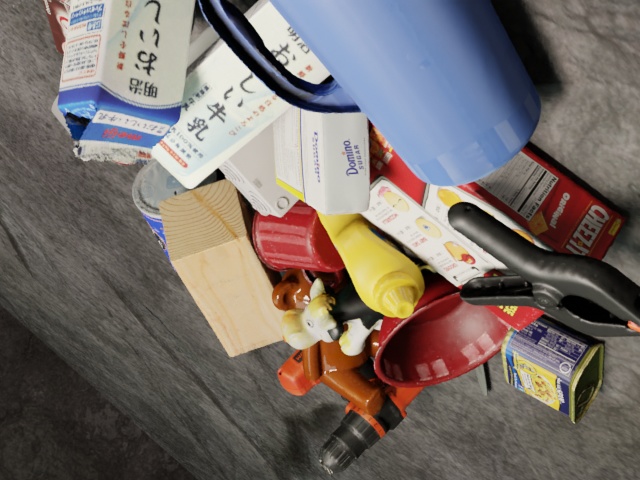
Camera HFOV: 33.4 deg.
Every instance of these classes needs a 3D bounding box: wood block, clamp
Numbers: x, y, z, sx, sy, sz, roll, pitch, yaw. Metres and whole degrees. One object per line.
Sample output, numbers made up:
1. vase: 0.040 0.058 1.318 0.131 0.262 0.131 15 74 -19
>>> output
1. wood block: -0.102 0.035 1.227 0.206 0.090 0.091 68 -176 -51
2. clamp: 0.171 0.026 0.808 0.172 0.039 0.120 12 152 33

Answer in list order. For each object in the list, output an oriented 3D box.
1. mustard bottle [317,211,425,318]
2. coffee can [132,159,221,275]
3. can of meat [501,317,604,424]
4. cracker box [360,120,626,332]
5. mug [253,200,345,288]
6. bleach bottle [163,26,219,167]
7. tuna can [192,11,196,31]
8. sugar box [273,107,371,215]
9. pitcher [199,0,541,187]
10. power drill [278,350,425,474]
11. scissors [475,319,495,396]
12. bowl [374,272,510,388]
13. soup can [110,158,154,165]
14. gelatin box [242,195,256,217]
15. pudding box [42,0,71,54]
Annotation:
1. mustard bottle: 0.053 0.017 1.005 0.096 0.058 0.192 46 -170 -29
2. coffee can: -0.154 -0.028 1.289 0.103 0.102 0.140 25 154 30
3. can of meat: 0.231 0.125 1.062 0.084 0.057 0.102 27 155 29
4. cracker box: 0.127 -0.031 0.906 0.214 0.072 0.164 36 158 4
5. mug: -0.007 0.001 1.134 0.082 0.093 0.117 6 119 45
6. bleach bottle: -0.120 -0.128 1.082 0.068 0.102 0.251 42 163 -1
7. tuna can: -0.155 -0.208 0.974 0.034 0.086 0.086 14 148 41
8. sugar box: -0.001 -0.081 0.909 0.176 0.048 0.093 -146 52 -70
9. pitcher: 0.043 -0.147 0.728 0.149 0.145 0.242 9 146 49
10. power drill: 0.028 0.195 1.358 0.188 0.184 0.057 27 154 49
11. scissors: 0.188 0.128 1.184 0.096 0.016 0.201 16 149 43
12. bowl: 0.121 0.080 1.069 0.162 0.162 0.055 73 175 -54
13. soup can: -0.207 -0.124 1.233 0.068 0.068 0.102 48 155 -22
14. gelatin box: -0.055 -0.044 1.206 0.089 0.030 0.073 13 145 48
15. pudding box: -0.227 -0.209 1.068 0.090 0.039 0.113 31 156 10
